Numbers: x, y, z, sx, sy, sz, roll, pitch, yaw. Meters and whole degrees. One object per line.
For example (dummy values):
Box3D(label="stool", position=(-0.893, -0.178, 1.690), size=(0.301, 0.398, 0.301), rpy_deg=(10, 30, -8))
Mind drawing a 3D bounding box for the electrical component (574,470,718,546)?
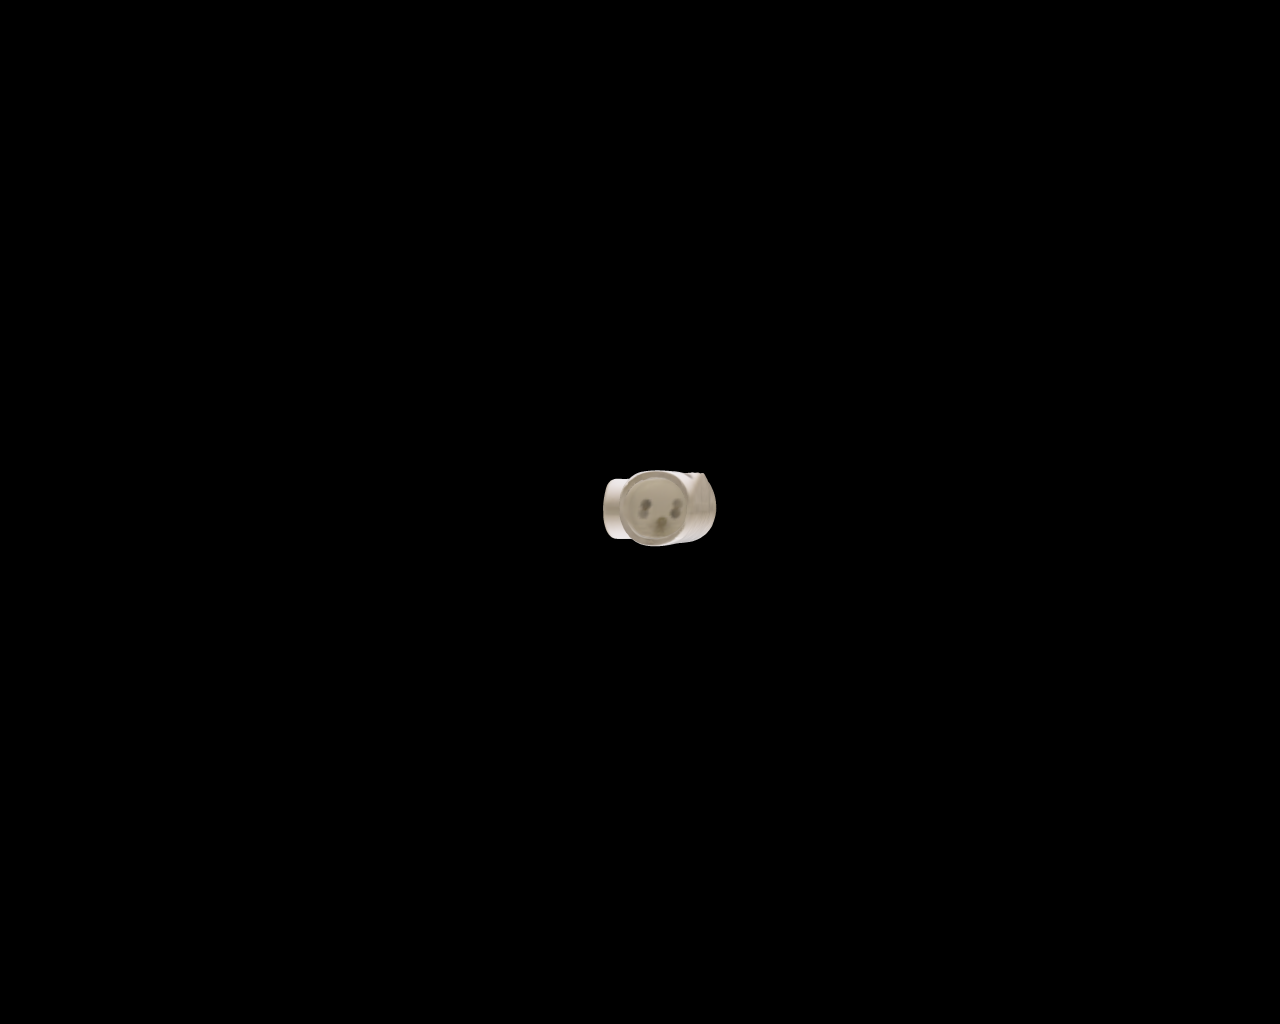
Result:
Box3D(label="electrical component", position=(0.001, -0.003, 0.650), size=(0.079, 0.044, 0.077), rpy_deg=(0, 0, 15))
